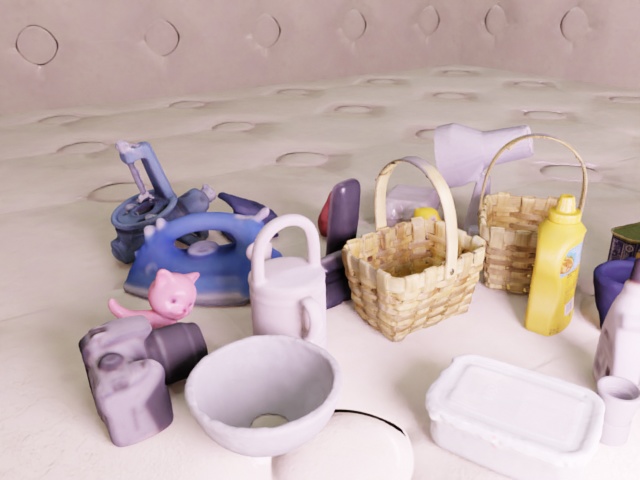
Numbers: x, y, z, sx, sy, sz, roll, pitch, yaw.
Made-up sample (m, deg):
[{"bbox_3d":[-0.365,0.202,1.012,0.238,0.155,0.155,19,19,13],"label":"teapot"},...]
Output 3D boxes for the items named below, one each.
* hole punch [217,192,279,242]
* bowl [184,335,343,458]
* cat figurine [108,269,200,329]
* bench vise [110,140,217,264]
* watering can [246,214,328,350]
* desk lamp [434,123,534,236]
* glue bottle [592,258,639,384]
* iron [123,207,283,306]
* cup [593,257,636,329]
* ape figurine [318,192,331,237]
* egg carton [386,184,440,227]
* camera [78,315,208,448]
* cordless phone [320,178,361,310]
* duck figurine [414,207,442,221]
[{"bbox_3d":[-0.139,-0.051,1.111,0.101,0.091,0.108,-15,28,-28],"label":"hole punch"},{"bbox_3d":[-0.058,0.177,0.617,0.167,0.075,0.167,-1,24,1],"label":"bowl"},{"bbox_3d":[-0.219,0.089,0.768,0.128,0.118,0.067,-10,26,-19],"label":"cat figurine"},{"bbox_3d":[-0.293,-0.085,1.035,0.121,0.220,0.208,12,27,27],"label":"bench vise"},{"bbox_3d":[-0.048,0.056,0.740,0.172,0.194,0.101,17,30,35],"label":"watering can"},{"bbox_3d":[0.314,-0.114,1.079,0.202,0.214,0.118,8,26,21],"label":"desk lamp"},{"bbox_3d":[0.347,0.100,0.649,0.037,0.173,0.078,4,25,12],"label":"glue bottle"},{"bbox_3d":[-0.190,0.017,0.899,0.258,0.141,0.118,-1,24,0],"label":"iron"},{"bbox_3d":[0.417,0.081,0.783,0.091,0.095,0.118,10,26,23],"label":"cup"},{"bbox_3d":[0.030,-0.051,1.101,0.078,0.092,0.075,-17,29,-31],"label":"ape figurine"},{"bbox_3d":[0.179,-0.063,1.148,0.107,0.069,0.150,8,26,20],"label":"egg carton"},{"bbox_3d":[-0.199,0.143,0.669,0.137,0.101,0.142,-15,27,-28],"label":"camera"},{"bbox_3d":[0.008,0.003,0.867,0.093,0.185,0.148,21,33,40],"label":"cordless phone"},{"bbox_3d":[0.184,-0.018,1.028,0.104,0.086,0.078,9,26,22],"label":"duck figurine"}]
